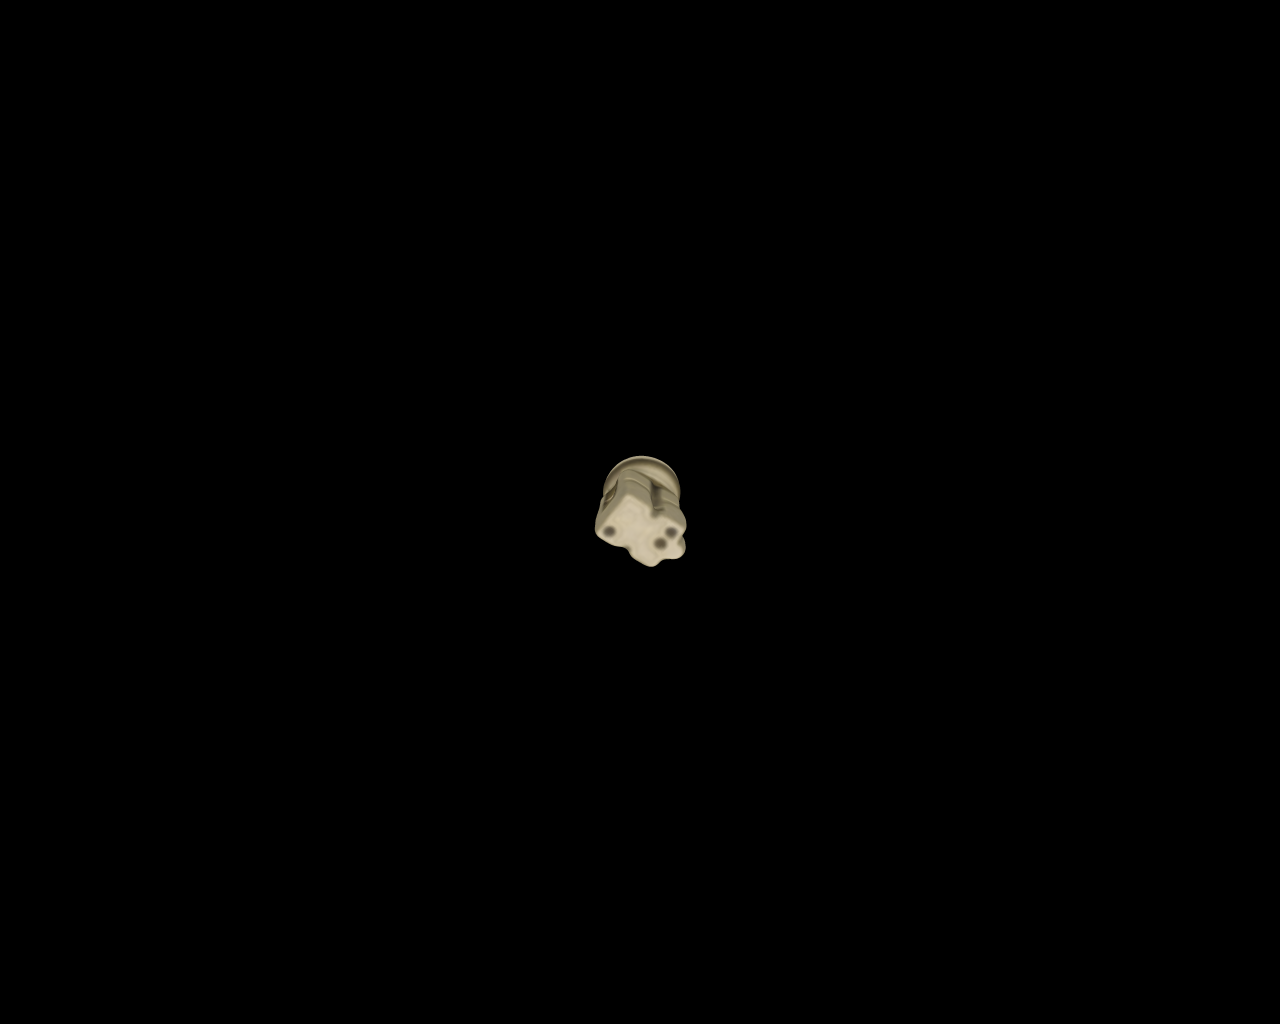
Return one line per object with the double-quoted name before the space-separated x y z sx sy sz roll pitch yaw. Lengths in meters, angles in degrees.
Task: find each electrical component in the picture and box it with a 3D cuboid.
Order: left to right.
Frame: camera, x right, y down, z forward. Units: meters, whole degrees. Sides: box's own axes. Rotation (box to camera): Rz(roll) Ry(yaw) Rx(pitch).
"electrical component" 0.001 -0.003 0.650 0.066 0.048 0.055 32 26 -18
